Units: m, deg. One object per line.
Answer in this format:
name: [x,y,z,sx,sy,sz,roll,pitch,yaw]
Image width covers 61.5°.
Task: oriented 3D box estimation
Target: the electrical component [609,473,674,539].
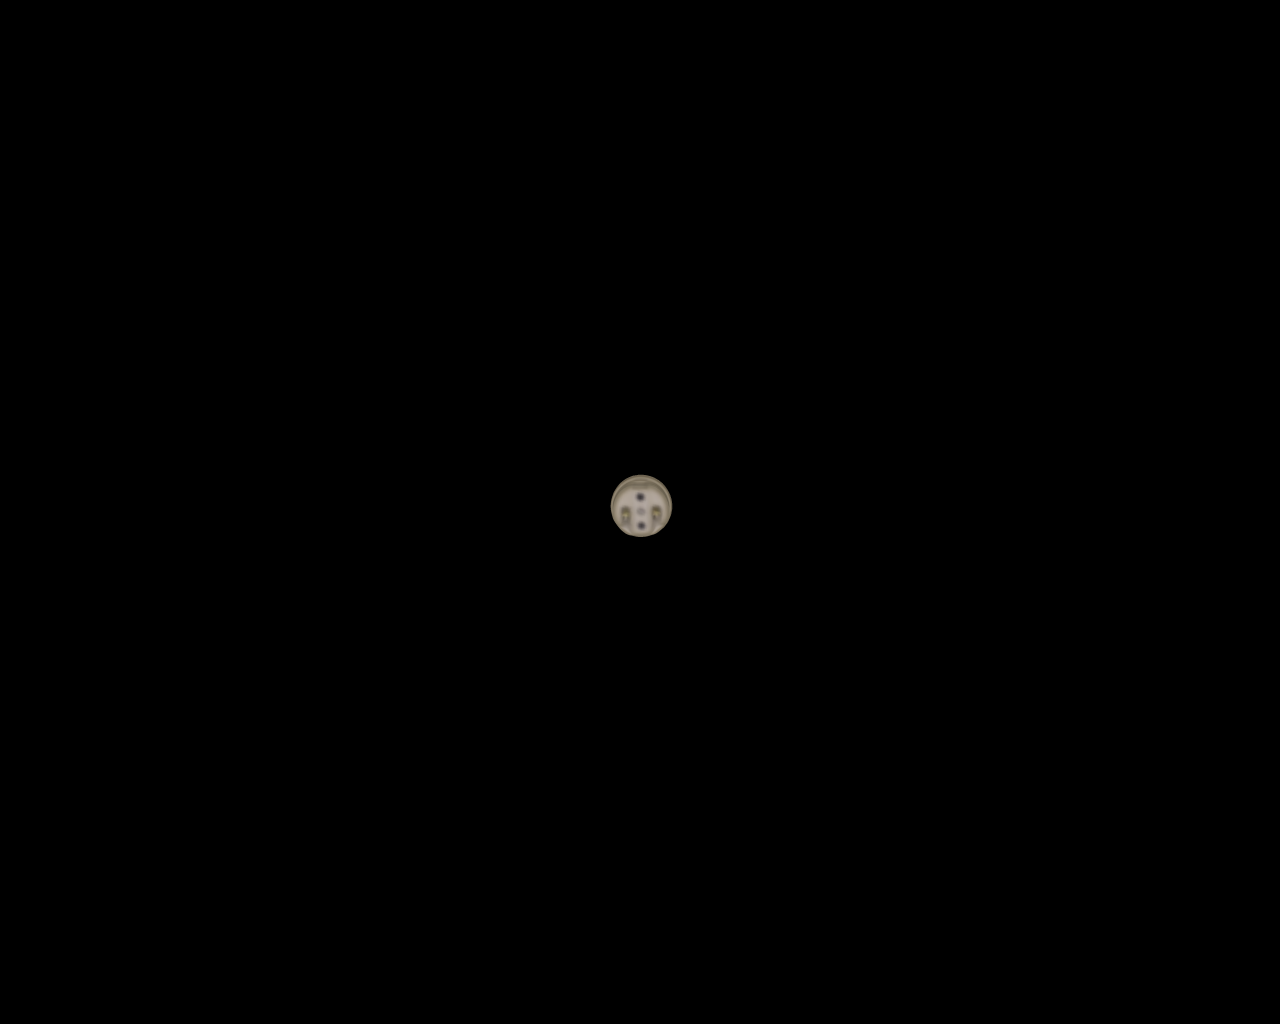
electrical component: [0.001,-0.003,0.650,0.040,0.040,0.046,0,5,0]
